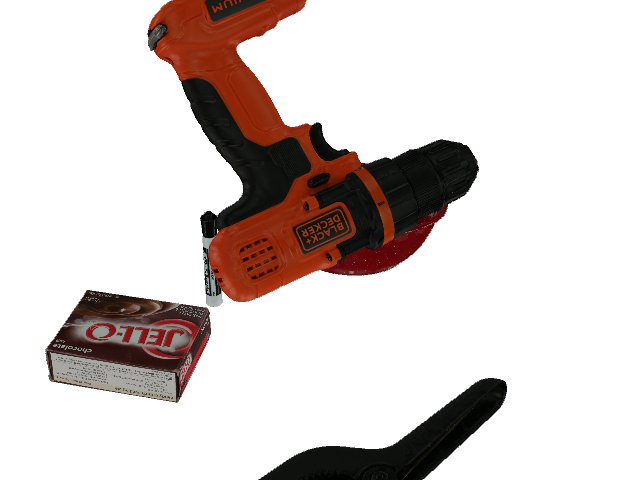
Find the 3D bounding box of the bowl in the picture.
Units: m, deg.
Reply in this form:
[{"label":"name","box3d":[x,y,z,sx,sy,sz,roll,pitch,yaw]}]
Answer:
[{"label":"bowl","box3d":[0.027,-0.014,0.916,0.162,0.055,0.162,1,25,-1]}]

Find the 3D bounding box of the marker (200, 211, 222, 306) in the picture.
[{"label":"marker","box3d":[-0.123,0.021,1.199,0.020,0.121,0.020,0,33,0]}]

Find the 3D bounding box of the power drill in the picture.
[{"label":"power drill","box3d":[-0.009,-0.077,0.660,0.184,0.187,0.057,-25,3,-16]}]

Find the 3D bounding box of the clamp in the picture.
[{"label":"clamp","box3d":[0.041,0.149,0.648,0.210,0.036,0.164,-7,30,2]}]

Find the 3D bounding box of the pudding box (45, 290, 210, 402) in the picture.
[{"label":"pudding box","box3d":[-0.157,0.086,0.882,0.113,0.039,0.090,6,30,9]}]
